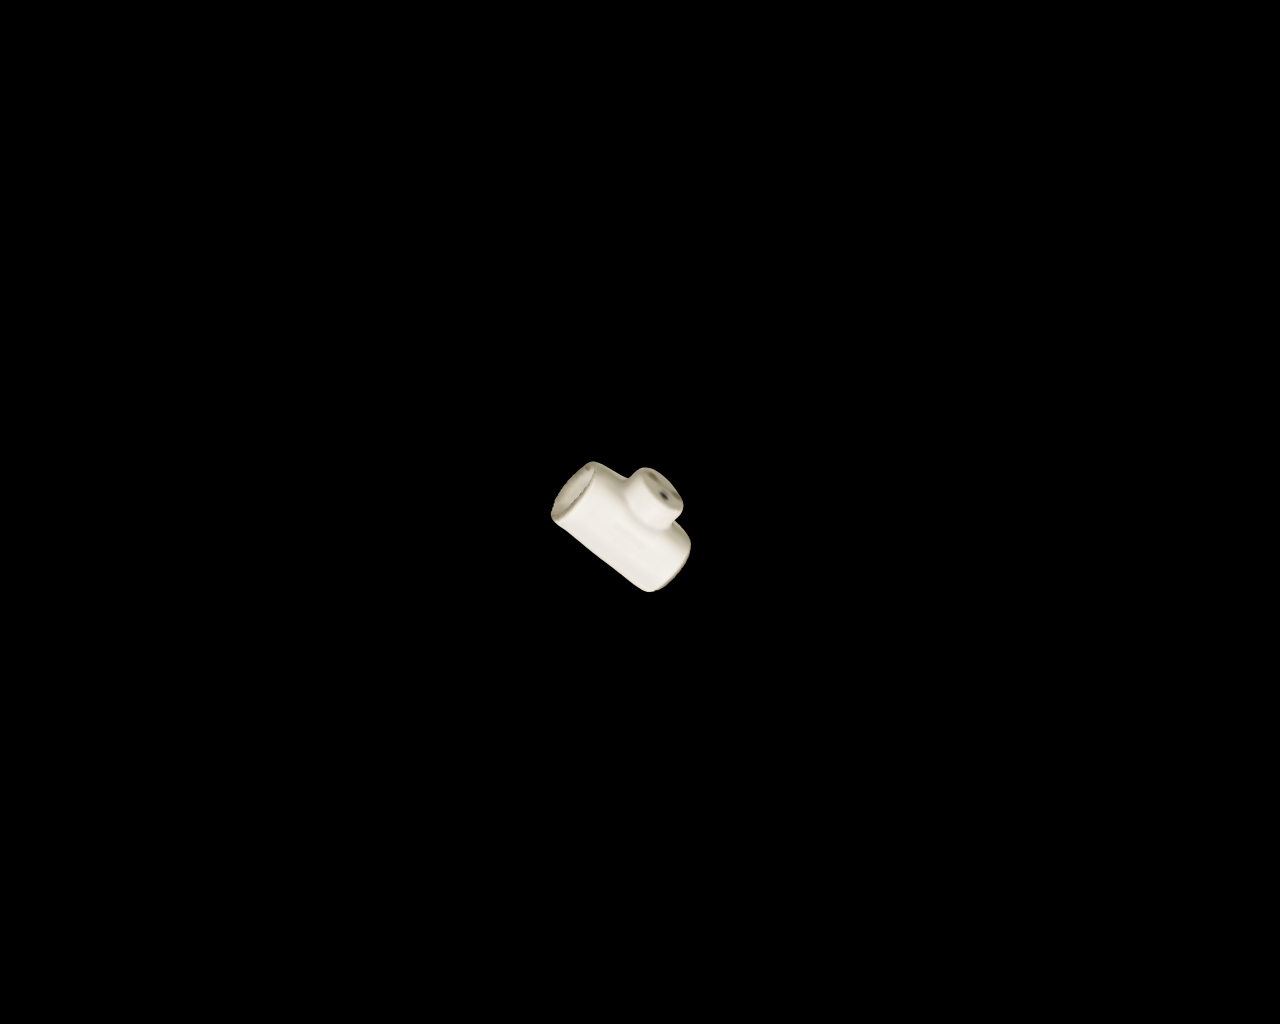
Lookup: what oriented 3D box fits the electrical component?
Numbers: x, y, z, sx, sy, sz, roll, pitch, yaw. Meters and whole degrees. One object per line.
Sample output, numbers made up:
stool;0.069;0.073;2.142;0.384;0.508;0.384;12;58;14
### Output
electrical component;0.001;-0.003;0.650;0.077;0.079;0.043;38;22;-18
